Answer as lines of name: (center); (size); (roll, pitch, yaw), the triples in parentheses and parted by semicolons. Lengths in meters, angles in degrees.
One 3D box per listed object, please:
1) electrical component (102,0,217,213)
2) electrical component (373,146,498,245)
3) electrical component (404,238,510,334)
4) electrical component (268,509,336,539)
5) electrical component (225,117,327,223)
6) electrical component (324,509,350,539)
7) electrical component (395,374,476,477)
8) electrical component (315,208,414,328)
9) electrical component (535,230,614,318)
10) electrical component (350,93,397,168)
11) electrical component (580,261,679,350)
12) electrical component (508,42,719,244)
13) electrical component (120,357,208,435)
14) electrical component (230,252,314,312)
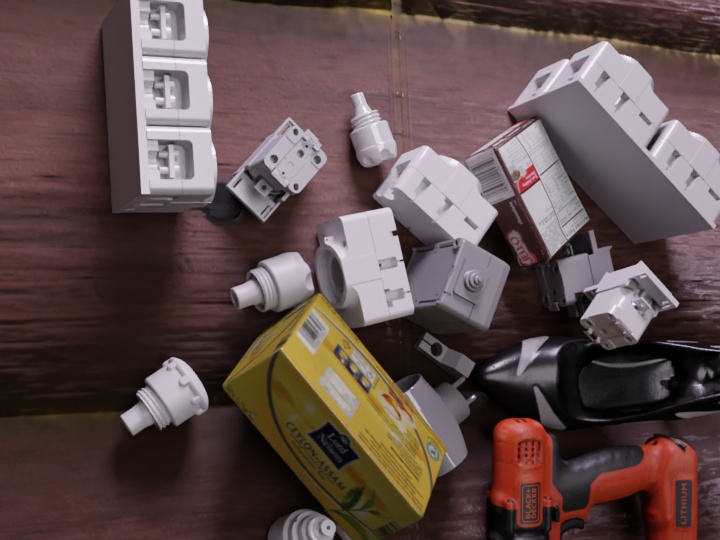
electrical component: (-0.148, -0.122, 0.800); (0.062, 0.089, 0.150); (-2, 85, -26)
electrical component: (0.067, -0.059, 0.921); (0.089, 0.050, 0.055); (41, 69, -16)
electrical component: (0.081, 0.016, 0.893); (0.061, 0.096, 0.061); (29, 73, -22)
electrical component: (-0.041, 0.203, 0.825); (0.040, 0.078, 0.040); (11, 65, -25)
electrical component: (-0.062, -0.082, 0.853); (0.042, 0.064, 0.081); (44, 68, -14)
electrical component: (-0.012, 0.193, 0.862); (0.035, 0.035, 0.061); (-45, 101, -23)
electrical component: (0.065, 0.120, 0.903); (0.079, 0.043, 0.077); (-36, 100, -25)
electrical component: (0.000, 0.000, 0.881); (0.056, 0.050, 0.089); (-13, 90, -28)
electrical component: (0.197, 0.008, 0.982); (0.064, 0.042, 0.081); (-12, 89, -25)
electrical component: (0.007, -0.119, 0.908); (0.035, 0.035, 0.061); (-20, 91, -27)
electrical component: (0.226, 0.033, 0.921); (0.042, 0.081, 0.063); (44, 61, -11)
electrical component: (0.241, -0.114, 0.982); (0.186, 0.105, 0.060); (43, 68, -16)
electrical component: (-0.148, 0.099, 0.801); (0.062, 0.048, 0.048); (-34, 99, -18)
electrical component: (-0.071, 0.013, 0.848); (0.062, 0.043, 0.043); (-20, 93, -26)
